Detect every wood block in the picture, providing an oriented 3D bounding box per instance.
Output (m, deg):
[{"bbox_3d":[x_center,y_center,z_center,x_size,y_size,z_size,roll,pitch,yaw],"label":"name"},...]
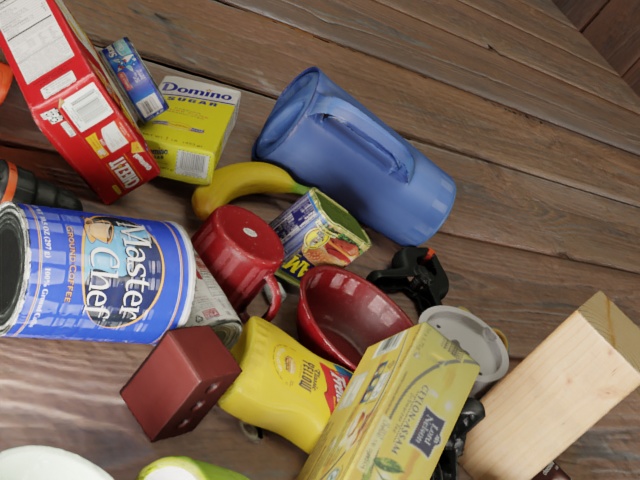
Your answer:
[{"bbox_3d":[0.229,0.158,1.067,0.090,0.206,0.090,47,28,13],"label":"wood block"}]

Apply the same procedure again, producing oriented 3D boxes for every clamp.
[{"bbox_3d":[0.108,0.047,1.268,0.120,0.039,0.171,40,22,-14],"label":"clamp"},{"bbox_3d":[0.115,0.197,0.993,0.036,0.164,0.210,6,10,-3],"label":"clamp"}]

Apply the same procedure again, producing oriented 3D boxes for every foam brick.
[{"bbox_3d":[-0.110,0.112,0.845,0.051,0.078,0.052,51,28,23],"label":"foam brick"}]

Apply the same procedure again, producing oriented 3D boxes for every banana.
[{"bbox_3d":[-0.086,-0.058,1.162,0.070,0.037,0.197,21,22,30],"label":"banana"}]

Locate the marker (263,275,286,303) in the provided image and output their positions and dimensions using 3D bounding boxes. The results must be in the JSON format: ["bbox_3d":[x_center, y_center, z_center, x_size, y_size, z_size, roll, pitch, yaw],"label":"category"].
[{"bbox_3d":[-0.066,0.017,1.111,0.020,0.020,0.121,12,38,-43],"label":"marker"}]

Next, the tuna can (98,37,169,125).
[{"bbox_3d":[-0.188,-0.162,1.080,0.086,0.033,0.086,59,-4,6],"label":"tuna can"}]

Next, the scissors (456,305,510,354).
[{"bbox_3d":[0.168,0.128,1.247,0.096,0.016,0.201,45,27,14],"label":"scissors"}]

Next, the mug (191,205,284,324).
[{"bbox_3d":[-0.080,0.030,1.004,0.117,0.082,0.093,51,29,20],"label":"mug"}]

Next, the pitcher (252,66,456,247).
[{"bbox_3d":[0.052,-0.094,1.302,0.242,0.145,0.149,33,25,-21],"label":"pitcher"}]

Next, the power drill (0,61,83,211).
[{"bbox_3d":[-0.300,-0.093,0.936,0.184,0.057,0.188,22,31,-38],"label":"power drill"}]

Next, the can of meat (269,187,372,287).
[{"bbox_3d":[-0.007,0.001,1.112,0.102,0.084,0.057,33,23,-49],"label":"can of meat"}]

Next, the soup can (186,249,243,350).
[{"bbox_3d":[-0.120,0.054,0.932,0.068,0.069,0.102,1,47,-51],"label":"soup can"}]

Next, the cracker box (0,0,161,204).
[{"bbox_3d":[-0.247,-0.161,1.019,0.214,0.072,0.164,57,-3,31],"label":"cracker box"}]

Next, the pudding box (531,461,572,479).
[{"bbox_3d":[0.237,0.281,1.075,0.090,0.039,0.113,46,27,12],"label":"pudding box"}]

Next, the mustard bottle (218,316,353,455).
[{"bbox_3d":[0.003,0.150,0.953,0.191,0.058,0.096,32,34,-17],"label":"mustard bottle"}]

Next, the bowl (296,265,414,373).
[{"bbox_3d":[0.032,0.102,1.067,0.162,0.055,0.162,30,28,-19],"label":"bowl"}]

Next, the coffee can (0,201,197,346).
[{"bbox_3d":[-0.182,0.028,0.834,0.140,0.103,0.103,7,41,-36],"label":"coffee can"}]

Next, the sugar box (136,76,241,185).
[{"bbox_3d":[-0.146,-0.124,1.164,0.093,0.048,0.176,13,32,-2],"label":"sugar box"}]
